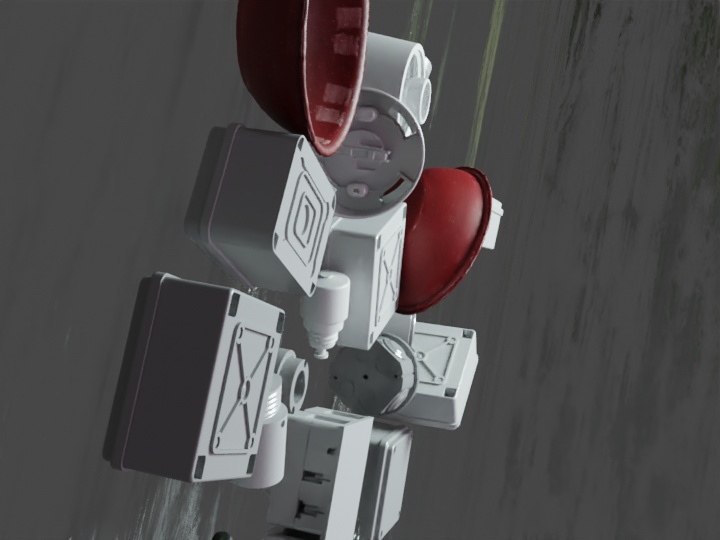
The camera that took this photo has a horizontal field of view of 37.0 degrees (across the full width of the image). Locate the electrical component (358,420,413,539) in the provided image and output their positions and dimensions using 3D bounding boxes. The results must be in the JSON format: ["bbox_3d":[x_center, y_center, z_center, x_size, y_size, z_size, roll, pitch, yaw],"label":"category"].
[{"bbox_3d":[0.013,0.224,1.155,0.109,0.056,0.108,-4,103,-76],"label":"electrical component"}]

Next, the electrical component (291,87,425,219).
[{"bbox_3d":[0.000,-0.090,0.816,0.064,0.099,0.099,-54,151,-75],"label":"electrical component"}]

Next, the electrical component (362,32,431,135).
[{"bbox_3d":[0.029,-0.153,0.957,0.108,0.060,0.108,10,90,-77],"label":"electrical component"}]

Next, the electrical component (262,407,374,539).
[{"bbox_3d":[-0.044,0.214,0.908,0.105,0.060,0.186,15,84,-76],"label":"electrical component"}]

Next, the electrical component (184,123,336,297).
[{"bbox_3d":[-0.061,-0.036,0.680,0.113,0.057,0.078,60,42,-69],"label":"electrical component"}]

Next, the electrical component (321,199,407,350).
[{"bbox_3d":[0.000,0.000,0.952,0.108,0.056,0.108,-50,147,-64],"label":"electrical component"}]

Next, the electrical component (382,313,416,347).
[{"bbox_3d":[0.025,0.057,1.126,0.099,0.064,0.099,-173,-90,-90],"label":"electrical component"}]

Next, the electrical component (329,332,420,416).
[{"bbox_3d":[0.013,0.100,1.029,0.051,0.080,0.080,3,97,-71],"label":"electrical component"}]

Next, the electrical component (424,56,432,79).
[{"bbox_3d":[0.044,-0.184,1.043,0.040,0.040,0.046,72,36,-62],"label":"electrical component"}]

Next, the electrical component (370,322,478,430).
[{"bbox_3d":[0.068,0.114,1.196,0.108,0.109,0.056,-67,158,-44],"label":"electrical component"}]

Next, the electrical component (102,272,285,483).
[{"bbox_3d":[-0.092,0.064,0.623,0.109,0.056,0.108,37,64,-75],"label":"electrical component"}]

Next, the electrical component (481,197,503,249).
[{"bbox_3d":[0.097,-0.060,1.197,0.109,0.109,0.056,2,100,-76],"label":"electrical component"}]

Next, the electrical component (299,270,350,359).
[{"bbox_3d":[-0.030,0.036,0.889,0.040,0.040,0.078,-51,148,-64],"label":"electrical component"}]

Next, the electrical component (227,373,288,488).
[{"bbox_3d":[-0.073,0.107,0.756,0.043,0.043,0.081,-47,145,-66],"label":"electrical component"}]
